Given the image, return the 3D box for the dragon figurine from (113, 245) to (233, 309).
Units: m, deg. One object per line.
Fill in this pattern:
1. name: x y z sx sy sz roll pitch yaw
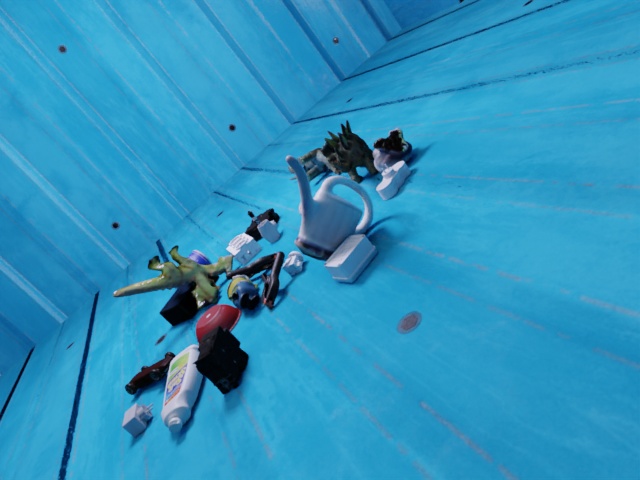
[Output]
1. dragon figurine: -0.451 0.145 1.728 0.417 0.244 0.119 -39 -31 -46

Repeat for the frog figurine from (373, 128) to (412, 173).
1. frog figurine: 0.224 -0.266 1.646 0.139 0.123 0.156 -57 -11 -22

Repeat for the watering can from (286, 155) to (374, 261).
1. watering can: 0.004 -0.065 1.292 0.105 0.345 0.224 25 91 47
